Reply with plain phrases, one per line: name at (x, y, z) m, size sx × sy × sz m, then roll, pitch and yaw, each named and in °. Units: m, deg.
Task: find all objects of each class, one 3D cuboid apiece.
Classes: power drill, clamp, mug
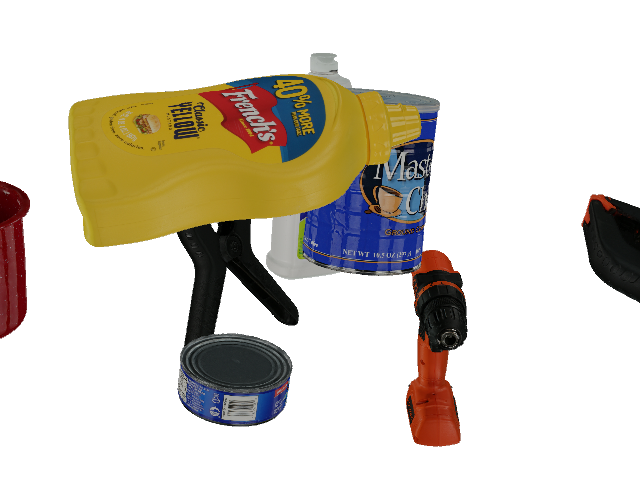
power drill at (0.127, 0.124, 1.148) m, size 0.057 × 0.188 × 0.184 m, roll 1°, pitch 23°, yaw 1°
clamp at (-0.089, 0.011, 1.041) m, size 0.036 × 0.210 × 0.164 m, roll -10°, pitch 1°, yaw 36°
mug at (-0.236, 0.018, 0.660) m, size 0.117 × 0.081 × 0.093 m, roll -17°, pitch 32°, yaw -37°
clamp at (0.246, 0.027, 0.713) m, size 0.120 × 0.039 × 0.171 m, roll -5°, pitch 44°, yaw -26°

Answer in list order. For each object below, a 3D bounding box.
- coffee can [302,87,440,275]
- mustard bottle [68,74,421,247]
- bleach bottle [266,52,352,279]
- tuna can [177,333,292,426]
coffee can at (0.041, -0.052, 0.893) m, size 0.103 × 0.140 × 0.103 m, roll 5°, pitch 14°, yaw -1°
mustard bottle at (-0.039, -0.051, 0.589) m, size 0.191 × 0.058 × 0.096 m, roll -9°, pitch 42°, yaw -7°
bleach bottle at (-0.008, -0.086, 1.216) m, size 0.102 × 0.251 × 0.068 m, roll -8°, pitch 21°, yaw -26°
tuna can at (-0.066, 0.106, 0.815) m, size 0.086 × 0.034 × 0.086 m, roll 7°, pitch 23°, yaw -3°
